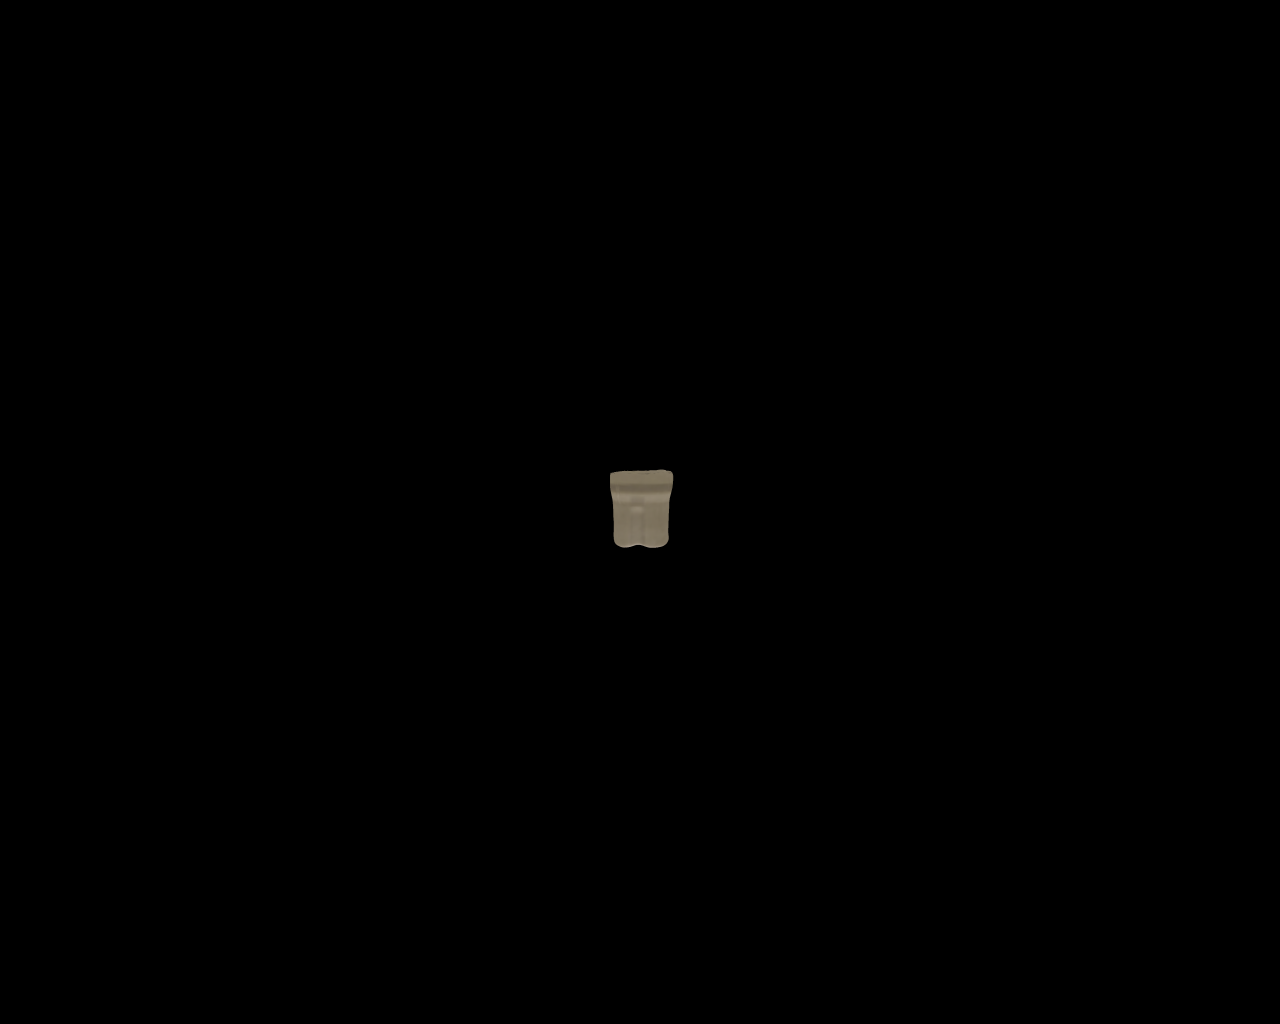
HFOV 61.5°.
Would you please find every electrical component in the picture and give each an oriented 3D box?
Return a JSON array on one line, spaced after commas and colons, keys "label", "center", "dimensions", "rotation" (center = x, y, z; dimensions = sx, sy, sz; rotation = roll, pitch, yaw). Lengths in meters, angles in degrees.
[{"label": "electrical component", "center": [0.001, -0.003, 0.650], "dimensions": [0.040, 0.046, 0.040], "rotation": [0, 4, 0]}]
